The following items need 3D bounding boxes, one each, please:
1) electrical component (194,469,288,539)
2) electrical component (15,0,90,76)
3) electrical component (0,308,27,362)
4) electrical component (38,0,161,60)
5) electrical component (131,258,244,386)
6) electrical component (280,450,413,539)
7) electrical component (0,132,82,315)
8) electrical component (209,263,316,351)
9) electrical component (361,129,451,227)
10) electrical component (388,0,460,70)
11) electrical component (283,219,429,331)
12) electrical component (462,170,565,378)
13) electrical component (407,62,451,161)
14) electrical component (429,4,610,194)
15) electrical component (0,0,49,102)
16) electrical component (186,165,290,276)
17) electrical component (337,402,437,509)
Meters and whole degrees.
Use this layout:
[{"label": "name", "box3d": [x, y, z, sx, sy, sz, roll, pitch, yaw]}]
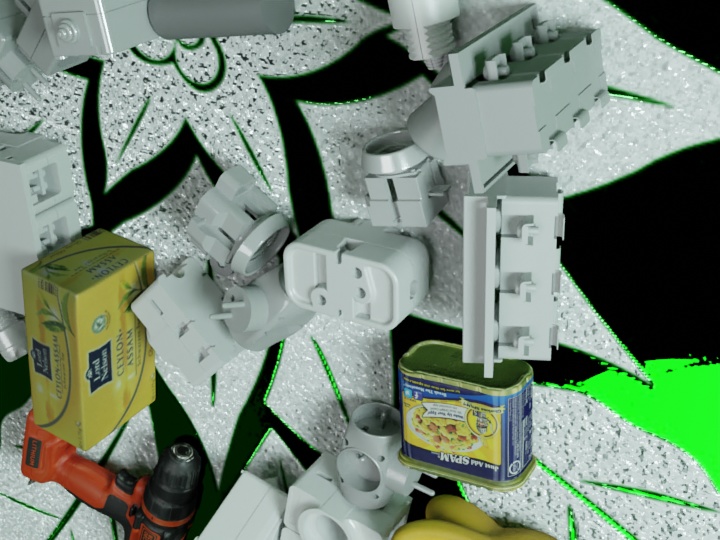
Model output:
[{"label": "electrical component", "box3d": [-0.092, 0.227, 0.948, 0.061, 0.096, 0.061, 26, 155, 20]}, {"label": "electrical component", "box3d": [-0.242, -0.205, 0.840, 0.076, 0.047, 0.065, 47, 131, 3]}, {"label": "electrical component", "box3d": [-0.347, 0.058, 1.060, 0.035, 0.035, 0.061, -23, 98, 39]}, {"label": "electrical component", "box3d": [-0.186, -0.191, 0.778, 0.062, 0.096, 0.061, 6, 117, 32]}, {"label": "electrical component", "box3d": [-0.142, 0.046, 0.907, 0.089, 0.050, 0.056, 51, 129, 0]}, {"label": "electrical component", "box3d": [-0.020, 0.245, 0.926, 0.089, 0.062, 0.150, 25, 126, 20]}, {"label": "electrical component", "box3d": [-0.298, -0.041, 0.956, 0.089, 0.062, 0.150, 13, 121, 28]}, {"label": "electrical component", "box3d": [-0.080, 0.030, 0.840, 0.077, 0.079, 0.043, -39, 65, 40]}, {"label": "electrical component", "box3d": [0.028, -0.063, 0.739, 0.066, 0.048, 0.055, 3, 123, 33]}, {"label": "electrical component", "box3d": [0.040, -0.166, 0.676, 0.043, 0.043, 0.081, 1, 115, 33]}, {"label": "electrical component", "box3d": [0.000, 0.000, 0.782, 0.095, 0.059, 0.053, 14, 121, 27]}, {"label": "electrical component", "box3d": [0.101, -0.001, 0.711, 0.063, 0.078, 0.121, 2, 117, 9]}, {"label": "electrical component", "box3d": [0.062, -0.104, 0.692, 0.045, 0.045, 0.055, 43, 134, 7]}, {"label": "electrical component", "box3d": [0.097, -0.103, 0.621, 0.063, 0.121, 0.078, 0, 114, 31]}, {"label": "electrical component", "box3d": [-0.286, -0.173, 0.887, 0.076, 0.047, 0.065, 46, 130, 4]}, {"label": "electrical component", "box3d": [-0.091, -0.033, 0.827, 0.057, 0.058, 0.078, 42, 130, 11]}, {"label": "electrical component", "box3d": [0.026, 0.156, 0.859, 0.079, 0.044, 0.077, 22, 124, 22]}]
